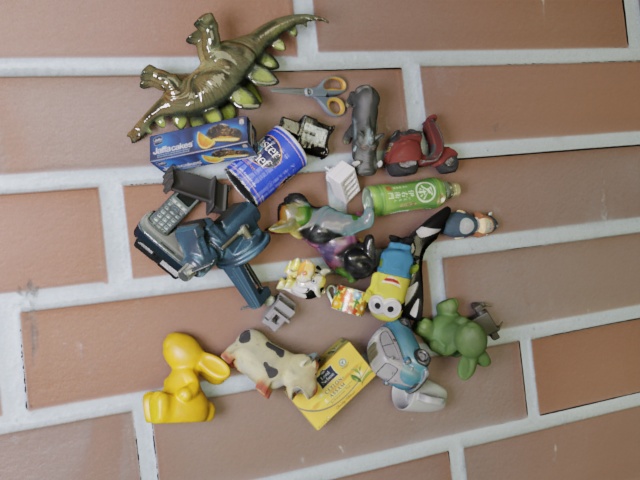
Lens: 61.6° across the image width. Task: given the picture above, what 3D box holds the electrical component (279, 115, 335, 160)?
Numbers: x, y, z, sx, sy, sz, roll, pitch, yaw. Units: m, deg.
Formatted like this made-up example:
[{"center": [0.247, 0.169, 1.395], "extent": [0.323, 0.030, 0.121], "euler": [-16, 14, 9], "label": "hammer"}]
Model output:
[{"center": [-0.033, -0.223, 1.145], "extent": [0.119, 0.048, 0.074], "euler": [13, 84, -14], "label": "electrical component"}]

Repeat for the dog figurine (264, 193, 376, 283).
[{"center": [-0.002, -0.003, 1.119], "extent": [0.219, 0.108, 0.191], "euler": [-2, 91, -11], "label": "dog figurine"}]

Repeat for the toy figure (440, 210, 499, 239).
[{"center": [0.349, -0.033, 1.239], "extent": [0.154, 0.058, 0.064], "euler": [0, 127, -17], "label": "toy figure"}]

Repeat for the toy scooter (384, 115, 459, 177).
[{"center": [0.224, -0.212, 1.201], "extent": [0.184, 0.075, 0.135], "euler": [-6, 90, -18], "label": "toy scooter"}]

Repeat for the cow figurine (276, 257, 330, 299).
[{"center": [-0.023, 0.084, 1.075], "extent": [0.098, 0.167, 0.068], "euler": [28, 76, -11], "label": "cow figurine"}]

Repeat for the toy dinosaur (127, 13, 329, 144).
[{"center": [-0.193, -0.342, 1.083], "extent": [0.471, 0.105, 0.198], "euler": [-43, 106, -4], "label": "toy dinosaur"}]

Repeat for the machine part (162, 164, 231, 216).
[{"center": [-0.241, -0.098, 1.059], "extent": [0.139, 0.039, 0.084], "euler": [21, 60, -30], "label": "machine part"}]

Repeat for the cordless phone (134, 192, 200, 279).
[{"center": [-0.264, -0.027, 1.067], "extent": [0.146, 0.089, 0.184], "euler": [41, 60, -10], "label": "cordless phone"}]

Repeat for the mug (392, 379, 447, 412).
[{"center": [0.229, 0.336, 1.170], "extent": [0.107, 0.110, 0.081], "euler": [16, 76, -26], "label": "mug"}]

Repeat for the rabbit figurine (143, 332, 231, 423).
[{"center": [-0.257, 0.263, 1.037], "extent": [0.162, 0.122, 0.173], "euler": [0, 69, -18], "label": "rabbit figurine"}]

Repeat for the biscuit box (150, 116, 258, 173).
[{"center": [-0.226, -0.182, 1.039], "extent": [0.203, 0.059, 0.063], "euler": [-10, 71, 10], "label": "biscuit box"}]

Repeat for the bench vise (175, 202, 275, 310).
[{"center": [-0.163, 0.046, 1.033], "extent": [0.240, 0.129, 0.224], "euler": [62, 32, -23], "label": "bench vise"}]

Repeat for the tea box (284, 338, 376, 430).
[{"center": [0.020, 0.299, 1.130], "extent": [0.169, 0.068, 0.098], "euler": [-42, 99, -12], "label": "tea box"}]

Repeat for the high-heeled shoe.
[{"center": [0.239, 0.055, 1.179], "extent": [0.145, 0.086, 0.248], "euler": [44, 95, 10], "label": "high-heeled shoe"}]

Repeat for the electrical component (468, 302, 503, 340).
[{"center": [0.378, 0.194, 1.246], "extent": [0.078, 0.045, 0.102], "euler": [-37, 96, 15], "label": "electrical component"}]

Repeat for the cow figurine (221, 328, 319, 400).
[{"center": [-0.086, 0.247, 1.069], "extent": [0.195, 0.085, 0.127], "euler": [34, 73, 18], "label": "cow figurine"}]

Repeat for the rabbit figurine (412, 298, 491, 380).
[{"center": [0.297, 0.219, 1.154], "extent": [0.121, 0.170, 0.159], "euler": [-27, 94, -14], "label": "rabbit figurine"}]

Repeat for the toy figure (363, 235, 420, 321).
[{"center": [0.156, 0.082, 1.122], "extent": [0.089, 0.082, 0.180], "euler": [19, 84, -52], "label": "toy figure"}]

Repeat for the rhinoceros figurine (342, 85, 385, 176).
[{"center": [0.099, -0.231, 1.148], "extent": [0.073, 0.112, 0.190], "euler": [1, 92, -18], "label": "rhinoceros figurine"}]

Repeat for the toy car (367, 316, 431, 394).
[{"center": [0.152, 0.236, 1.120], "extent": [0.103, 0.109, 0.162], "euler": [2, 50, -29], "label": "toy car"}]
